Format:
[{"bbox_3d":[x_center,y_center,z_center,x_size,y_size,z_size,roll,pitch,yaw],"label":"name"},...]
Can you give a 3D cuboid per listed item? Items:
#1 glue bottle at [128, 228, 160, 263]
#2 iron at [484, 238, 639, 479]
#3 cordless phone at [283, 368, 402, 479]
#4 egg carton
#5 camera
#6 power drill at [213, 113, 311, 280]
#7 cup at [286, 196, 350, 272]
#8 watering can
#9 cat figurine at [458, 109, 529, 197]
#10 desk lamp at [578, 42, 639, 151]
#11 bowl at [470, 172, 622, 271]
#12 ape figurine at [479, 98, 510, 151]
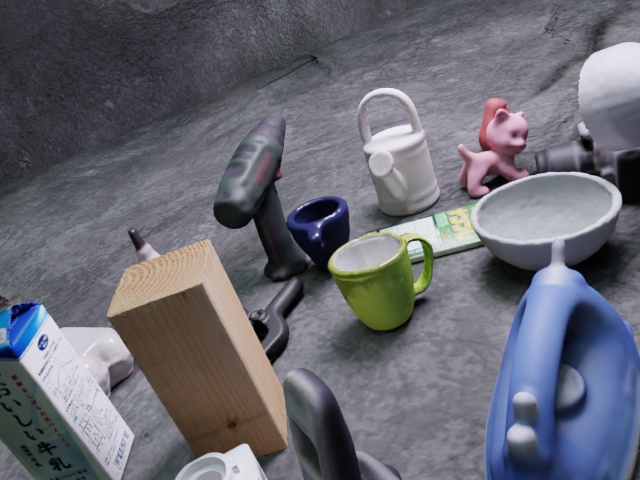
[{"bbox_3d":[-0.218,0.057,0.787,0.037,0.173,0.078,-8,29,23],"label":"glue bottle"},{"bbox_3d":[0.173,0.118,0.434,0.118,0.142,0.259,-2,32,32],"label":"iron"},{"bbox_3d":[0.029,0.180,0.371,0.094,0.185,0.147,-33,29,-23],"label":"cordless phone"},{"bbox_3d":[-0.325,0.169,0.768,0.150,0.069,0.107,-5,31,28],"label":"egg carton"},{"bbox_3d":[0.368,-0.121,0.788,0.136,0.101,0.143,-9,29,21],"label":"camera"},{"bbox_3d":[-0.074,-0.058,0.862,0.075,0.209,0.230,-8,29,24],"label":"power drill"},{"bbox_3d":[0.008,0.003,0.817,0.091,0.095,0.117,-16,27,10],"label":"cup"},{"bbox_3d":[0.119,-0.140,0.895,0.101,0.194,0.172,-18,27,5],"label":"watering can"},{"bbox_3d":[0.270,-0.144,0.882,0.128,0.118,0.067,-22,27,-3],"label":"cat figurine"},{"bbox_3d":[0.405,-0.118,0.632,0.118,0.214,0.202,-34,30,-25],"label":"desk lamp"},{"bbox_3d":[0.270,-0.012,0.684,0.167,0.075,0.167,-16,27,9],"label":"bowl"},{"bbox_3d":[0.308,-0.200,0.987,0.076,0.092,0.078,-9,29,22],"label":"ape figurine"}]
